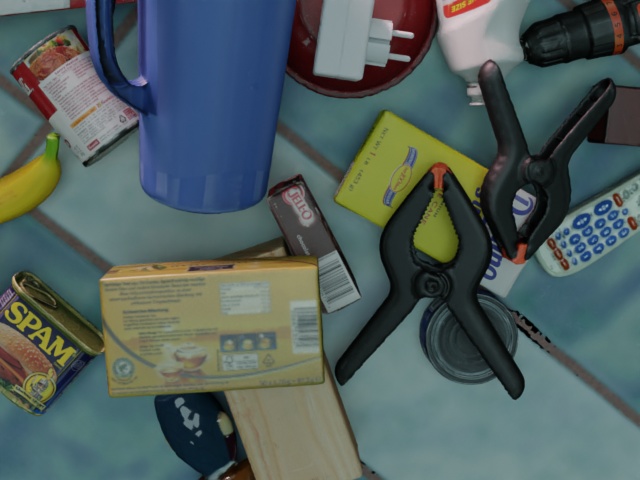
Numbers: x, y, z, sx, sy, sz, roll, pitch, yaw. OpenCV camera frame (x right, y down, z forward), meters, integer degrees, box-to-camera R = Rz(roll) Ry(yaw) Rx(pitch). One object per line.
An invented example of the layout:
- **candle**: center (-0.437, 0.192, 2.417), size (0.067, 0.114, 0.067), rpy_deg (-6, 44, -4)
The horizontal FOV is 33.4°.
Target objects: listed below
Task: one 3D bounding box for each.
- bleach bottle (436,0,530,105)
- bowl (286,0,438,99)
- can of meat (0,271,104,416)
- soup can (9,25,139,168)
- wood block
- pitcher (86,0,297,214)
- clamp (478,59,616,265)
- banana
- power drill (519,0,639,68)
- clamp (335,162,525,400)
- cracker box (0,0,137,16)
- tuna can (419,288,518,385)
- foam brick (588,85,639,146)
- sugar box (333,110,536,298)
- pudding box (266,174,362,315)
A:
- **bleach bottle**: center (0.143, -0.240, 0.893), size (0.103, 0.067, 0.251), rpy_deg (4, 100, 39)
- **bowl**: center (0.026, -0.202, 0.911), size (0.162, 0.055, 0.162), rpy_deg (0, 97, -1)
- **can of meat**: center (-0.253, 0.092, 0.936), size (0.102, 0.057, 0.084), rpy_deg (42, 96, -5)
- **soup can**: center (-0.204, -0.121, 0.906), size (0.068, 0.068, 0.102), rpy_deg (-37, 97, 2)
- **wood block**: center (-0.039, 0.111, 0.927), size (0.090, 0.091, 0.206), rpy_deg (-19, 96, 1)
- **pitcher**: center (-0.095, -0.148, 0.851), size (0.149, 0.145, 0.243), rpy_deg (11, 113, 9)
- **clamp**: center (0.188, -0.066, 0.897), size (0.120, 0.039, 0.171), rpy_deg (-1, 106, -6)
- **banana**: center (-0.303, -0.039, 0.921), size (0.198, 0.037, 0.069), rpy_deg (-18, 121, 4)
- **power drill**: center (0.243, -0.253, 0.913), size (0.184, 0.057, 0.187), rpy_deg (-16, 99, -3)
- **clamp**: center (0.087, 0.040, 0.911), size (0.164, 0.036, 0.210), rpy_deg (-3, 104, 9)
- **cracker box**: center (-0.251, -0.269, 0.878), size (0.213, 0.072, 0.164), rpy_deg (-7, 107, -2)
- **tuna can**: center (0.134, 0.086, 0.958), size (0.086, 0.034, 0.086), rpy_deg (0, 97, -2)
- **foam brick**: center (0.280, -0.107, 0.931), size (0.078, 0.053, 0.051), rpy_deg (4, 96, -3)
- **sugar box**: center (0.109, -0.031, 0.938), size (0.176, 0.048, 0.093), rpy_deg (29, 95, -4)
- **pudding box**: center (-0.006, 0.001, 0.916), size (0.039, 0.090, 0.113), rpy_deg (-25, 98, 3)
